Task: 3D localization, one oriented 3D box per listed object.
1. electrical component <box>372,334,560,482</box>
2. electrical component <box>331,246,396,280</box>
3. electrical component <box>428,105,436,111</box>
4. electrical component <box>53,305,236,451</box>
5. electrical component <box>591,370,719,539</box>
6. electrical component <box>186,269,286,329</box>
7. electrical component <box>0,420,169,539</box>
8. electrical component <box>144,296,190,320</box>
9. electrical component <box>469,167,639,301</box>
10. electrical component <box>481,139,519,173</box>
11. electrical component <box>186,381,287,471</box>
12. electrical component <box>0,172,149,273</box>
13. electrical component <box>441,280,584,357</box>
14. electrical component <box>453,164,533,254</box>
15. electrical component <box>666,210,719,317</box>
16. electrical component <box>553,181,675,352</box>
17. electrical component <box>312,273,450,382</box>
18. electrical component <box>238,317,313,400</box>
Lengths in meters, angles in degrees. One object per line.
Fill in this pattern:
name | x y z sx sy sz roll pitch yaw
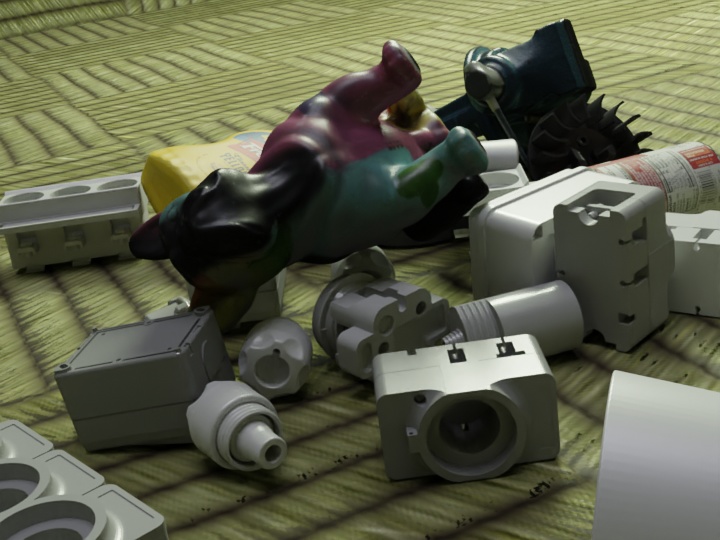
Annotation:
electrical component | 0.054 0.072 0.556 0.089 0.050 0.055 -8 21 0
electrical component | 0.000 0.000 0.770 0.043 0.043 0.062 -11 21 -7
electrical component | 0.065 -0.145 1.118 0.043 0.043 0.062 -4 23 10
electrical component | -0.128 0.067 0.629 0.096 0.061 0.061 -11 20 14
electrical component | 0.121 0.095 0.403 0.060 0.108 0.108 5 24 16
electrical component | -0.088 0.004 0.766 0.062 0.061 0.096 -7 21 2
electrical component | -0.159 0.125 0.481 0.089 0.061 0.150 -25 27 -36
electrical component | -0.130 0.048 0.694 0.062 0.048 0.048 -23 25 -19
electrical component | 0.131 -0.017 0.719 0.113 0.078 0.057 -23 29 -34
electrical component | 0.086 -0.083 0.838 0.065 0.044 0.044 5 20 -7
electrical component | -0.062 0.086 0.572 0.043 0.043 0.062 -21 25 -30
electrical component | -0.246 -0.041 0.935 0.121 0.063 0.078 -8 21 -1
electrical component | 0.088 0.036 0.645 0.081 0.043 0.043 -13 22 -14
electrical component | 0.104 -0.042 0.810 0.081 0.063 0.042 -7 24 3
electrical component | 0.226 -0.005 0.691 0.089 0.050 0.056 8 26 34
electrical component | 0.157 -0.005 0.661 0.050 0.089 0.056 12 29 42
electrical component | 0.008 0.034 0.662 0.078 0.058 0.057 -25 30 -36
electrical component | -0.050 0.049 0.662 0.043 0.043 0.062 -6 20 5
